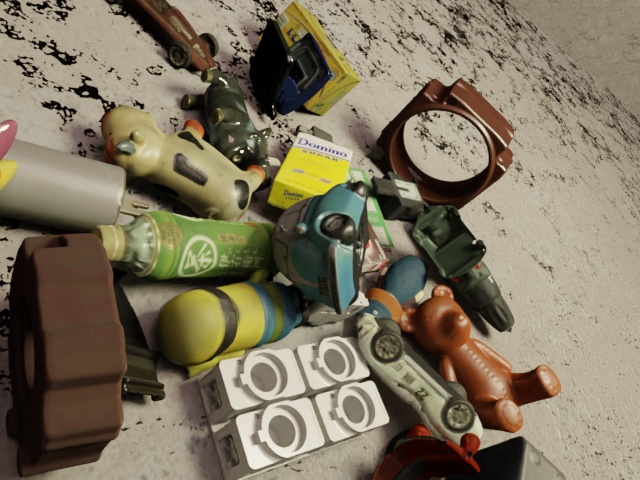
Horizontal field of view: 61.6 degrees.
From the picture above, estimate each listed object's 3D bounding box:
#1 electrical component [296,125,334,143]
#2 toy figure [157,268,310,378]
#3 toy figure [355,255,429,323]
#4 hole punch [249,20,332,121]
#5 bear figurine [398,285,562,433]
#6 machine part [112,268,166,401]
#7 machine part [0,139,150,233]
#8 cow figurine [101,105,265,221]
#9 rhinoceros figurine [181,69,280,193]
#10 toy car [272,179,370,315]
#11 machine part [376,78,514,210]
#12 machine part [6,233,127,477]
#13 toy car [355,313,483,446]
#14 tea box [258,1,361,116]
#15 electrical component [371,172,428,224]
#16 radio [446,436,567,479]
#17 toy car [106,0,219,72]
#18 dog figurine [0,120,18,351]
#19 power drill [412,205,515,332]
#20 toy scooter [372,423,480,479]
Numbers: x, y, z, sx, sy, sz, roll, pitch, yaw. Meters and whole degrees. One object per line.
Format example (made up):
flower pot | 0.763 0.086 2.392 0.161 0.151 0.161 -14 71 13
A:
electrical component | 0.001 -0.155 0.890 0.094 0.021 0.063 22 46 -32
toy figure | -0.086 0.078 0.569 0.180 0.089 0.082 -6 55 -42
toy figure | 0.098 0.082 0.744 0.154 0.064 0.057 -44 131 -35
hole punch | -0.052 -0.272 0.869 0.092 0.115 0.142 -3 57 -36
bear figurine | 0.206 0.152 0.735 0.120 0.132 0.196 -24 81 -27
machine part | -0.188 0.084 0.500 0.139 0.039 0.084 59 8 25
machine part | -0.284 -0.056 0.520 0.243 0.079 0.079 13 50 -32
cow figurine | -0.172 -0.085 0.641 0.195 0.085 0.127 36 35 -13
rhinoceros figurine | -0.122 -0.149 0.749 0.112 0.073 0.190 9 49 -49
toy car | -0.001 -0.002 0.597 0.103 0.109 0.162 3 40 11
machine part | 0.217 -0.160 0.944 0.201 0.201 0.087 44 42 -4
machine part | -0.199 0.083 0.408 0.056 0.179 0.179 1 57 -37
toy car | 0.116 0.165 0.650 0.202 0.056 0.073 44 7 0
tea box | -0.019 -0.315 0.939 0.169 0.098 0.068 58 23 12
electrical component | 0.124 -0.073 0.910 0.119 0.048 0.075 2 57 -40
radio | 0.179 0.324 0.562 0.073 0.131 0.229 42 40 -3
toy car | -0.237 -0.338 0.816 0.202 0.053 0.089 44 36 0
dog figurine | -0.279 0.014 0.394 0.191 0.108 0.219 35 59 -10
power drill | 0.222 0.036 0.829 0.232 0.086 0.207 58 15 24
toy scooter | 0.105 0.258 0.551 0.075 0.135 0.184 42 41 -7
